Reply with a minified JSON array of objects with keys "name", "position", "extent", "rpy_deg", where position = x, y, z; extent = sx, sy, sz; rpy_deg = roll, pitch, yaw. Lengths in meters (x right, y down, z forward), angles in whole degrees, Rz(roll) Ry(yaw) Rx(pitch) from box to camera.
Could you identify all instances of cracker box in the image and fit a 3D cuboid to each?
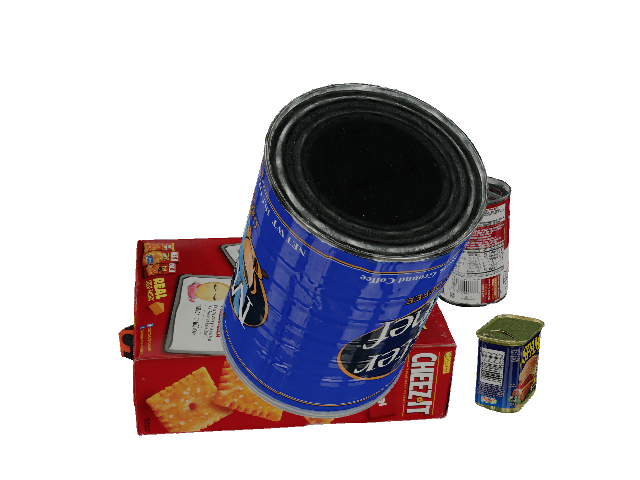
[{"name":"cracker box","position":[-0.027,0.063,0.775],"extent":[0.213,0.072,0.164],"rpy_deg":[-1,29,-8]}]

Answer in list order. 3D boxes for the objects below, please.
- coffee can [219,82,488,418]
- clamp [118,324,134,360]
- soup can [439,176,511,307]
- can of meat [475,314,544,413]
[{"name":"coffee can","position":[0.011,0.009,0.521],"extent":[0.102,0.103,0.140],"rpy_deg":[0,-37,-15]},{"name":"clamp","position":[-0.102,0.091,1.022],"extent":[0.171,0.039,0.120],"rpy_deg":[6,27,3]},{"name":"soup can","position":[0.136,0.001,0.958],"extent":[0.068,0.102,0.068],"rpy_deg":[-3,23,1]},{"name":"can of meat","position":[0.210,0.137,1.193],"extent":[0.058,0.084,0.101],"rpy_deg":[8,14,26]}]
